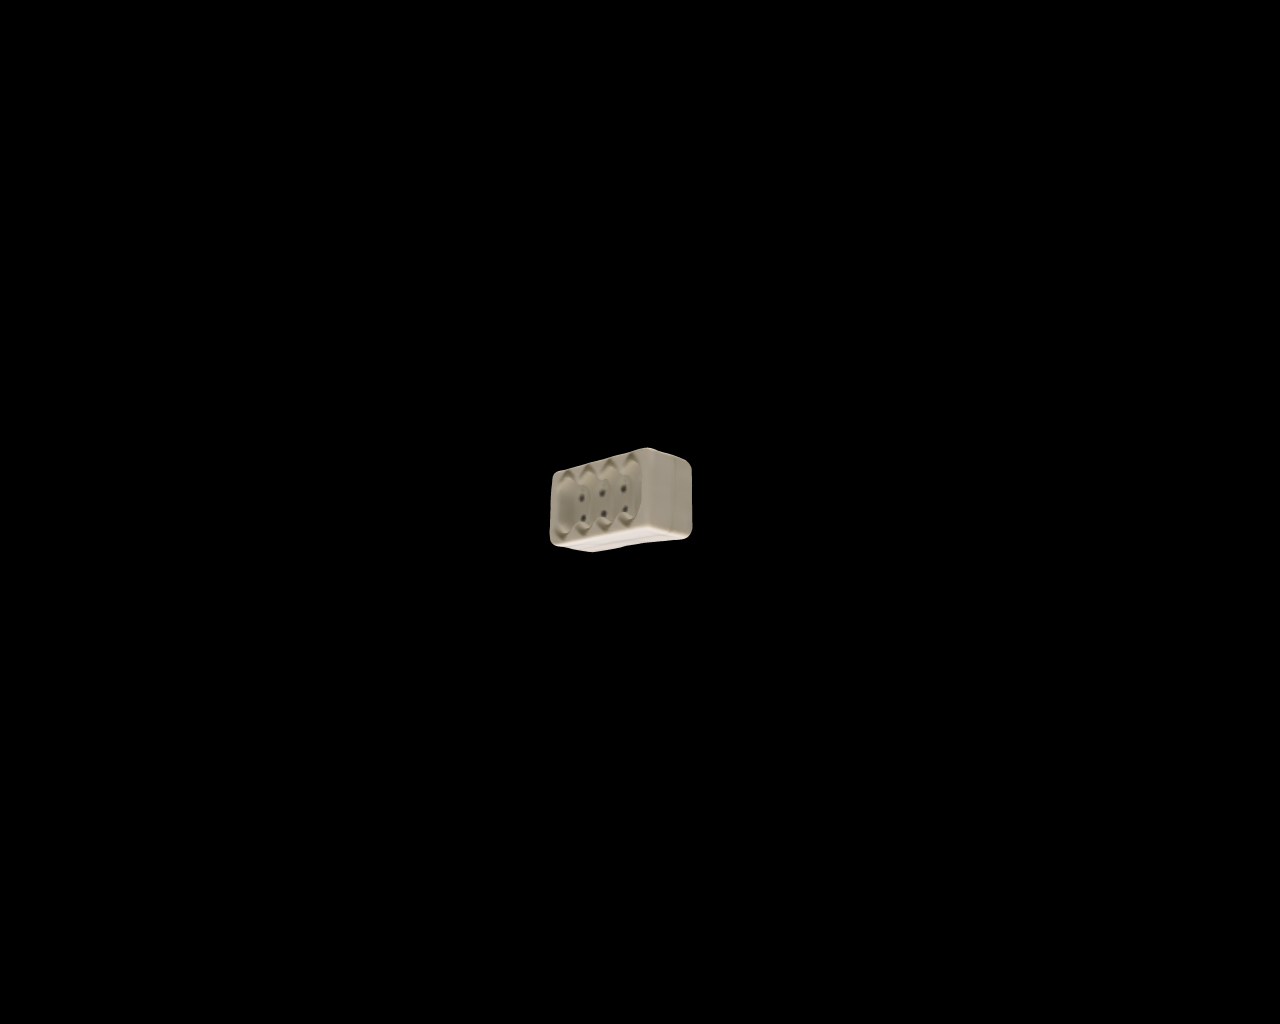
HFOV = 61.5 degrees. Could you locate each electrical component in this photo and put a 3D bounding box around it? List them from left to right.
[{"bbox_3d":[0.001,-0.003,0.650,0.083,0.047,0.076,-11,-16,42],"label":"electrical component"}]
